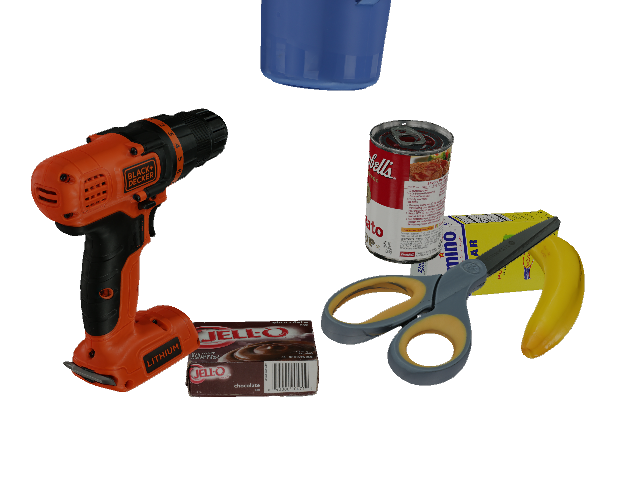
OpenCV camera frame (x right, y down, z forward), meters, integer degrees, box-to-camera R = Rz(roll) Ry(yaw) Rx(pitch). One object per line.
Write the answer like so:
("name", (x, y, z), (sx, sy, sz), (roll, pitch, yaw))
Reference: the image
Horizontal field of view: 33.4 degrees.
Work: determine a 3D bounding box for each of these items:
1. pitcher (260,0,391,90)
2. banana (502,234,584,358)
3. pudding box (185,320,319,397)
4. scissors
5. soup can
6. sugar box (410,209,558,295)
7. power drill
("pitcher", (0.015, -0.254, 0.917), (0.145, 0.243, 0.149), (7, 17, 7))
("banana", (0.216, 0.043, 1.006), (0.070, 0.037, 0.197), (-25, 25, 18))
("pudding box", (-0.060, 0.103, 0.941), (0.113, 0.039, 0.090), (1, 18, -5))
("scissors", (0.097, 0.035, 0.651), (0.201, 0.016, 0.096), (-15, 43, -26))
("soup can", (0.072, -0.040, 0.883), (0.068, 0.102, 0.068), (1, 28, -1))
("sugar box", (0.195, 0.016, 1.268), (0.176, 0.093, 0.048), (-5, 20, -24))
("power drill", (-0.131, 0.003, 0.794), (0.057, 0.188, 0.184), (14, 26, 32))
